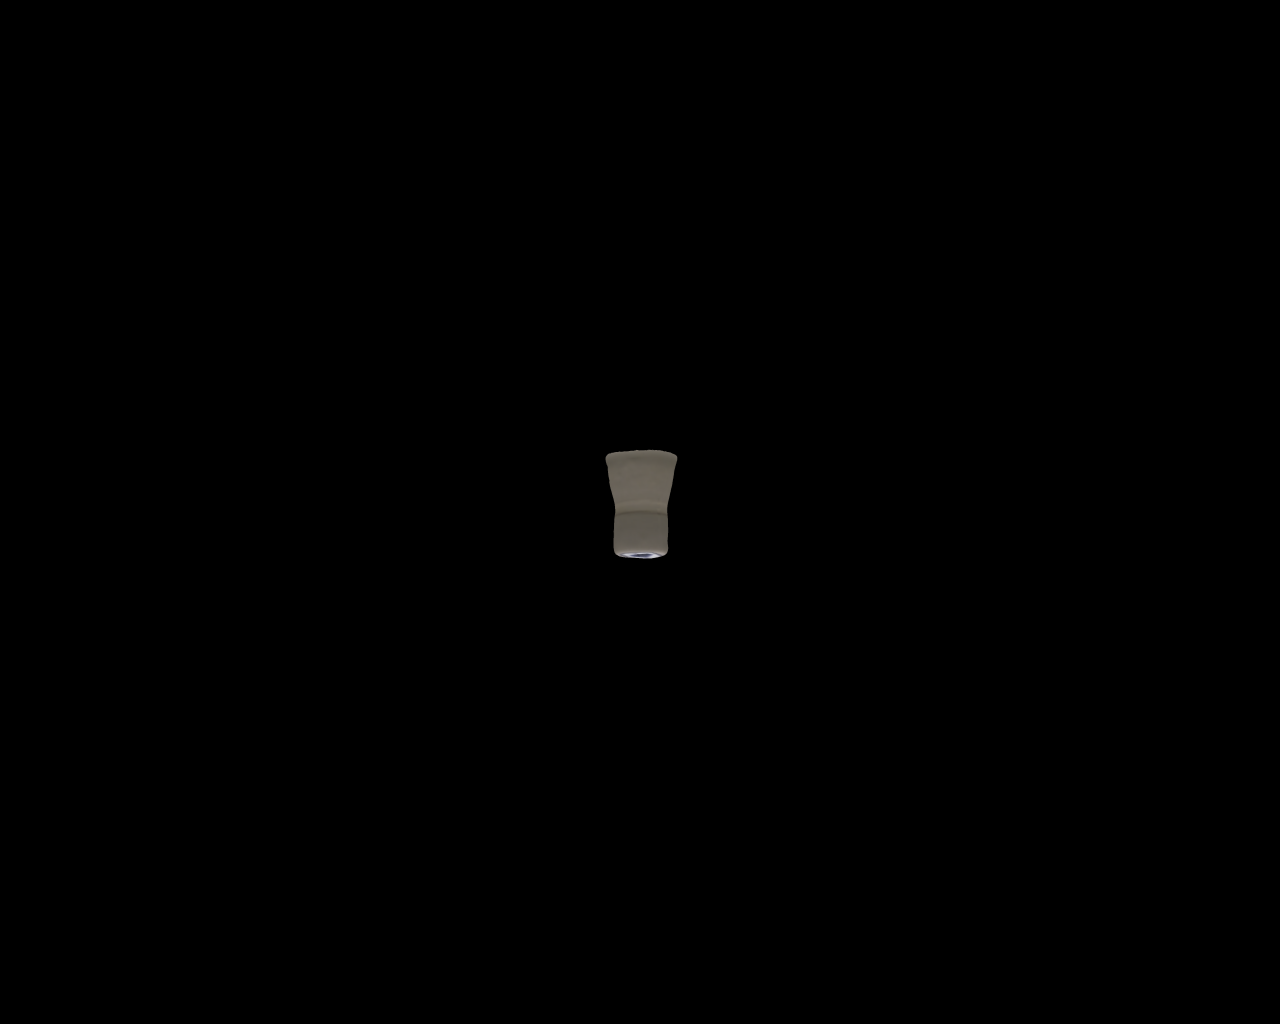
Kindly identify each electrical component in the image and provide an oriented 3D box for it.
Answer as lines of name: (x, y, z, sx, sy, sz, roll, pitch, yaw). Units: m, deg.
electrical component: (0.001, -0.003, 0.650, 0.044, 0.065, 0.044, 0, -9, 0)
